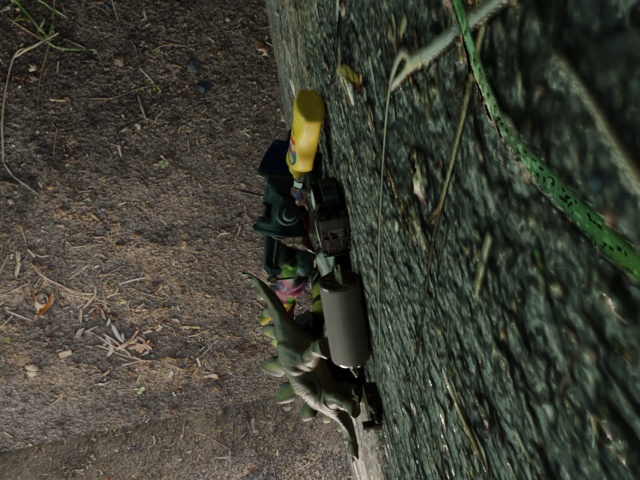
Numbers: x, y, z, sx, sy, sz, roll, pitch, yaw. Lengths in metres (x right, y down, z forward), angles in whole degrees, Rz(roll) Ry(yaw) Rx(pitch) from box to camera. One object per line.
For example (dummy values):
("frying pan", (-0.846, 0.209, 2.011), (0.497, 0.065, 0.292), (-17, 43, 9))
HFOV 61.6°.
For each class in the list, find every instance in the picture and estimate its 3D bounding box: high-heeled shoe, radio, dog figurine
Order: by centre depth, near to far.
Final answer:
("high-heeled shoe", (0.056, 0.119, 1.077), (0.249, 0.086, 0.145), (59, 137, 23))
("radio", (0.014, 0.278, 1.277), (0.229, 0.073, 0.131), (53, 174, 2))
("dog figurine", (-0.085, 0.123, 1.356), (0.191, 0.108, 0.219), (-161, 85, -84))

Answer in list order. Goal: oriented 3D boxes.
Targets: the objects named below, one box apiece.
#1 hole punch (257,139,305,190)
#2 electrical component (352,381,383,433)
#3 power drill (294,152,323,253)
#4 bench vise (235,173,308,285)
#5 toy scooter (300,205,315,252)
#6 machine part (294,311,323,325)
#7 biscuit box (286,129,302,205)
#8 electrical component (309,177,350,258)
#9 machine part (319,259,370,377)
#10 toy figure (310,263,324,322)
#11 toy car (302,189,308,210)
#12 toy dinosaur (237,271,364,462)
("hole punch", (-0.090, -0.194, 1.383), (0.142, 0.092, 0.115), (25, 111, 32))
("electrical component", (0.092, 0.320, 1.030), (0.102, 0.045, 0.078), (-104, 3, -45))
("power drill", (-0.010, -0.080, 1.213), (0.231, 0.086, 0.207), (87, 175, -57))
("bench vise", (-0.101, -0.024, 1.203), (0.224, 0.129, 0.240), (28, 114, 59))
("toy scooter", (-0.003, -0.004, 1.350), (0.135, 0.075, 0.183), (49, 176, 24))
("machine part", (-0.008, 0.247, 1.456), (0.179, 0.179, 0.056), (85, 171, -59))
("biscuit box", (-0.070, -0.198, 1.471), (0.059, 0.063, 0.202), (-89, 6, -70))
("electrical component", (0.018, -0.050, 1.017), (0.134, 0.058, 0.115), (84, 173, -49))
("machine part", (0.046, 0.145, 0.985), (0.079, 0.079, 0.242), (-108, 7, -65))
("toy figure", (0.016, 0.130, 1.336), (0.180, 0.089, 0.082), (-108, 3, -45))
("toy car", (-0.016, -0.085, 1.488), (0.202, 0.053, 0.089), (86, 175, -76))
("toy dinosaur", (-0.037, 0.255, 1.158), (0.105, 0.198, 0.471), (-13, -105, -57))
